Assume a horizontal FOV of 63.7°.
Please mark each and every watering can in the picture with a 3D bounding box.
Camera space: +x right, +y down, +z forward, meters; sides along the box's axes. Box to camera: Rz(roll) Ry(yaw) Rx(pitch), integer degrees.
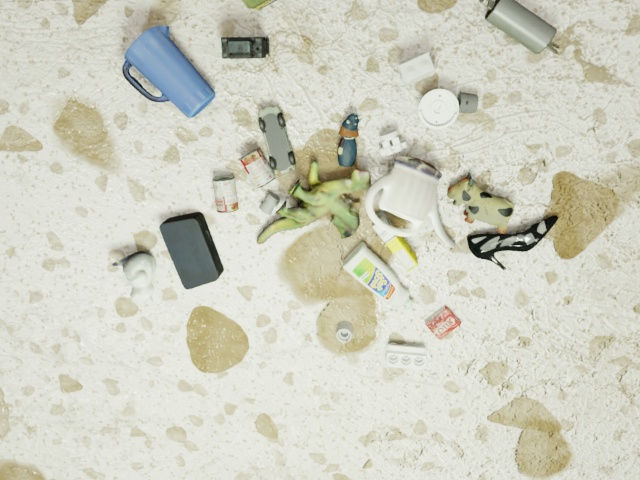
[{"bbox_3d":[0.284,-0.110,1.472,0.346,0.223,0.105,18,5,-27],"label":"watering can"}]

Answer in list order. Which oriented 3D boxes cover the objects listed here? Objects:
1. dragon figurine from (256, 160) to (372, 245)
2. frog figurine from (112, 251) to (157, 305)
[{"bbox_3d":[0.005,-0.077,1.530,0.241,0.403,0.125,32,32,-12],"label":"dragon figurine"},{"bbox_3d":[-0.561,0.121,1.629,0.123,0.160,0.136,-33,-7,-12],"label":"frog figurine"}]
